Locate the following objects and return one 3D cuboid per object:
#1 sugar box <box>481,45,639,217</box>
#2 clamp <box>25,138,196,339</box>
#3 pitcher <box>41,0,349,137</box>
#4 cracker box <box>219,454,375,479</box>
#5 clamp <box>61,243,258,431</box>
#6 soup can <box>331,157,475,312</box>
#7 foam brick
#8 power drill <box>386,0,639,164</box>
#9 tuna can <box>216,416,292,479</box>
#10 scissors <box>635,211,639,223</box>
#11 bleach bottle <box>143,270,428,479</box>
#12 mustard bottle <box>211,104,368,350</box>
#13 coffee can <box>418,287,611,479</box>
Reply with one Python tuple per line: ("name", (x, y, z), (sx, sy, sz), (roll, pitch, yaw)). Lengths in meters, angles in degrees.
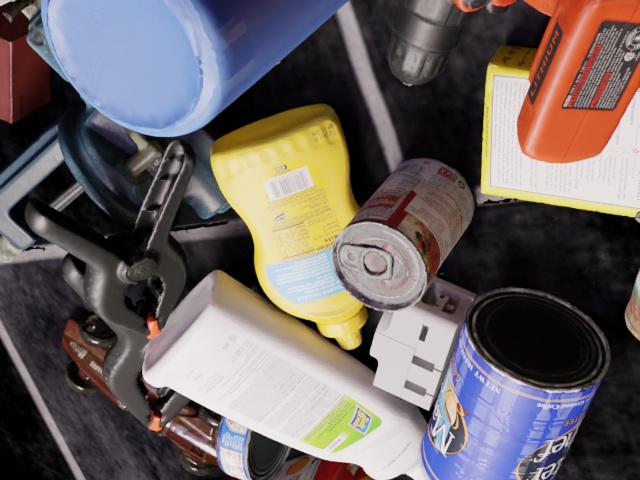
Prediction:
("sugar box", (0.190, -0.063, 0.657), (0.176, 0.048, 0.093), (10, 124, 20))
("clamp", (-0.128, 0.003, 0.762), (0.039, 0.120, 0.171), (58, 170, 35))
("pitcher", (-0.049, -0.159, 0.604), (0.145, 0.242, 0.149), (20, 135, 17))
("cracker box", (-0.060, 0.276, 0.942), (0.214, 0.164, 0.072), (-24, 108, 39))
("clamp", (-0.140, 0.080, 0.878), (0.164, 0.036, 0.210), (3, 130, -22))
("soup can", (0.059, -0.006, 0.731), (0.069, 0.102, 0.068), (15, 126, 21))
("foam brick", (-0.251, -0.143, 0.855), (0.051, 0.052, 0.078), (25, 128, 15))
("power drill", (0.102, -0.127, 0.593), (0.188, 0.057, 0.185), (-118, 34, -41))
("tuna can", (-0.054, 0.165, 0.919), (0.034, 0.086, 0.086), (12, 125, 26))
("scissors", (0.288, 0.020, 0.635), (0.202, 0.016, 0.096), (0, 131, 9))
("bleach bottle", (-0.010, 0.128, 0.848), (0.250, 0.068, 0.103), (35, 115, -20))
("mustard bottle", (-0.005, 0.001, 0.792), (0.096, 0.058, 0.191), (-19, 115, 3))
("coffee can", (0.136, 0.119, 0.768), (0.103, 0.102, 0.140), (24, 128, 15))
